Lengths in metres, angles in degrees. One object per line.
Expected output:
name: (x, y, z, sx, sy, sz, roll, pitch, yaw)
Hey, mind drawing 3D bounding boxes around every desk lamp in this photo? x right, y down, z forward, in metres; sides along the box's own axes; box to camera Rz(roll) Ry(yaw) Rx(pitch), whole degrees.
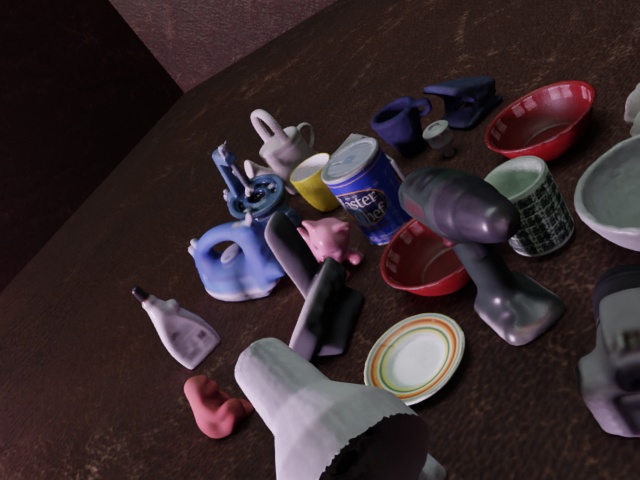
desk lamp: (0.020, 0.183, 0.504, 0.118, 0.214, 0.202, -45, 28, -11)

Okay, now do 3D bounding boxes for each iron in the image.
iron: (-0.164, 0.028, 1.049, 0.257, 0.142, 0.119, -16, 35, 37)

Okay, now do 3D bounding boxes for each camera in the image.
camera: (0.283, 0.074, 0.474, 0.143, 0.101, 0.137, -22, 32, 30)

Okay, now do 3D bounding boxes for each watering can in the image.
watering can: (-0.086, -0.196, 1.238, 0.100, 0.194, 0.173, -7, 40, 45)

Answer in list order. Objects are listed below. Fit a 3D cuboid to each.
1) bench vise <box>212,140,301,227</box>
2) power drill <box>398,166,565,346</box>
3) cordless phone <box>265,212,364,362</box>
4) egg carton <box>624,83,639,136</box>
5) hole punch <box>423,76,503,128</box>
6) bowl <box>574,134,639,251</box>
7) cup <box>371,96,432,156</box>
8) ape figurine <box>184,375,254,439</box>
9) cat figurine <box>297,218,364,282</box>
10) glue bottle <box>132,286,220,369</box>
bench vise: (-0.160, -0.094, 1.144, 0.206, 0.220, 0.122, -10, 39, 43)
power drill: (0.168, 0.009, 0.596, 0.075, 0.209, 0.229, -39, 27, -1)
cordless phone: (-0.032, 0.064, 0.783, 0.094, 0.185, 0.147, -20, 33, 32)
egg carton: (0.442, -0.161, 0.673, 0.150, 0.069, 0.107, -22, 31, 29)
hole punch: (0.257, -0.268, 1.041, 0.101, 0.091, 0.108, -43, 27, -9)
bowl: (0.357, -0.042, 0.589, 0.167, 0.075, 0.167, -29, 28, 18)
cup: (0.166, -0.208, 1.057, 0.117, 0.095, 0.092, -19, 33, 34)
ape figurine: (-0.148, 0.221, 0.786, 0.076, 0.092, 0.077, -41, 27, -5)
cat figurine: (0.008, 0.003, 0.901, 0.067, 0.118, 0.127, -49, 29, -19)
glue bottle: (-0.246, 0.135, 0.949, 0.078, 0.173, 0.037, -45, 28, -13)
